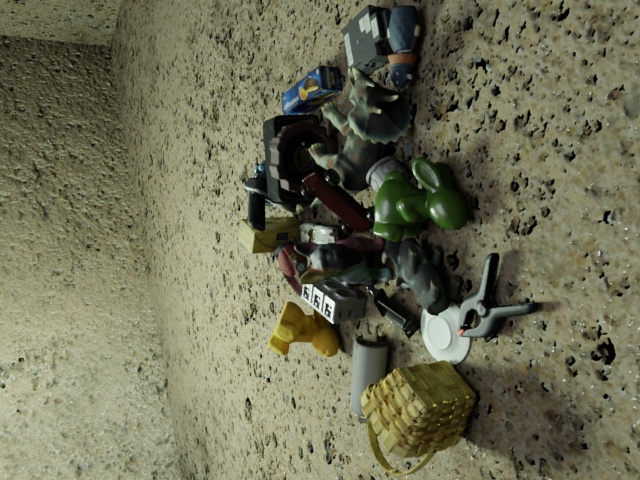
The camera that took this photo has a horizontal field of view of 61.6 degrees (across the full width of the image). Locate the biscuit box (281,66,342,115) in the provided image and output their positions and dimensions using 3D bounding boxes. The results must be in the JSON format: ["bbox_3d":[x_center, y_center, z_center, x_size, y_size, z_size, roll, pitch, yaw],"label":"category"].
[{"bbox_3d":[-0.026,-0.369,1.356,0.203,0.059,0.062,-15,81,58],"label":"biscuit box"}]

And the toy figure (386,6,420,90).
[{"bbox_3d":[0.165,-0.375,1.052,0.064,0.058,0.154,28,122,60],"label":"toy figure"}]

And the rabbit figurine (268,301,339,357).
[{"bbox_3d":[-0.029,0.237,1.378,0.162,0.173,0.121,-61,-5,-55],"label":"rabbit figurine"}]

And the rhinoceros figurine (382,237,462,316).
[{"bbox_3d":[0.195,0.062,1.057,0.190,0.073,0.112,56,145,38],"label":"rhinoceros figurine"}]

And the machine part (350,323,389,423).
[{"bbox_3d":[0.111,0.305,1.214,0.079,0.079,0.243,20,111,56],"label":"machine part"}]

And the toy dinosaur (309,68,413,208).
[{"bbox_3d":[0.081,-0.188,1.165,0.192,0.131,0.404,48,142,36],"label":"toy dinosaur"}]

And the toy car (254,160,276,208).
[{"bbox_3d":[-0.137,-0.174,1.537,0.161,0.109,0.103,103,166,-45],"label":"toy car"}]

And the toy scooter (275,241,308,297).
[{"bbox_3d":[-0.054,0.093,1.426,0.135,0.075,0.183,51,164,36],"label":"toy scooter"}]

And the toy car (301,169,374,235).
[{"bbox_3d":[0.045,-0.085,1.177,0.089,0.202,0.053,-25,37,39],"label":"toy car"}]

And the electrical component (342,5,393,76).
[{"bbox_3d":[0.110,-0.421,1.134,0.134,0.058,0.115,-16,83,58],"label":"electrical component"}]

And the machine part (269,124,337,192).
[{"bbox_3d":[-0.042,-0.200,1.305,0.056,0.179,0.179,22,113,57],"label":"machine part"}]

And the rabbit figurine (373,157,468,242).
[{"bbox_3d":[0.203,-0.071,1.012,0.170,0.121,0.159,8,95,39],"label":"rabbit figurine"}]

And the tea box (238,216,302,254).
[{"bbox_3d":[-0.125,-0.015,1.460,0.098,0.169,0.068,39,125,51],"label":"tea box"}]

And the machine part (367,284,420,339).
[{"bbox_3d":[0.152,0.150,1.143,0.139,0.039,0.084,39,158,41],"label":"machine part"}]

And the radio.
[{"bbox_3d":[-0.070,-0.204,1.382,0.073,0.131,0.229,-5,89,60],"label":"radio"}]

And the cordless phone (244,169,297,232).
[{"bbox_3d":[-0.129,-0.084,1.423,0.089,0.146,0.184,-38,38,34],"label":"cordless phone"}]

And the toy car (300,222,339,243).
[{"bbox_3d":[-0.003,-0.004,1.354,0.202,0.056,0.073,-167,74,-67],"label":"toy car"}]

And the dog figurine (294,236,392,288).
[{"bbox_3d":[0.034,0.050,1.170,0.191,0.219,0.108,-20,74,57],"label":"dog figurine"}]
